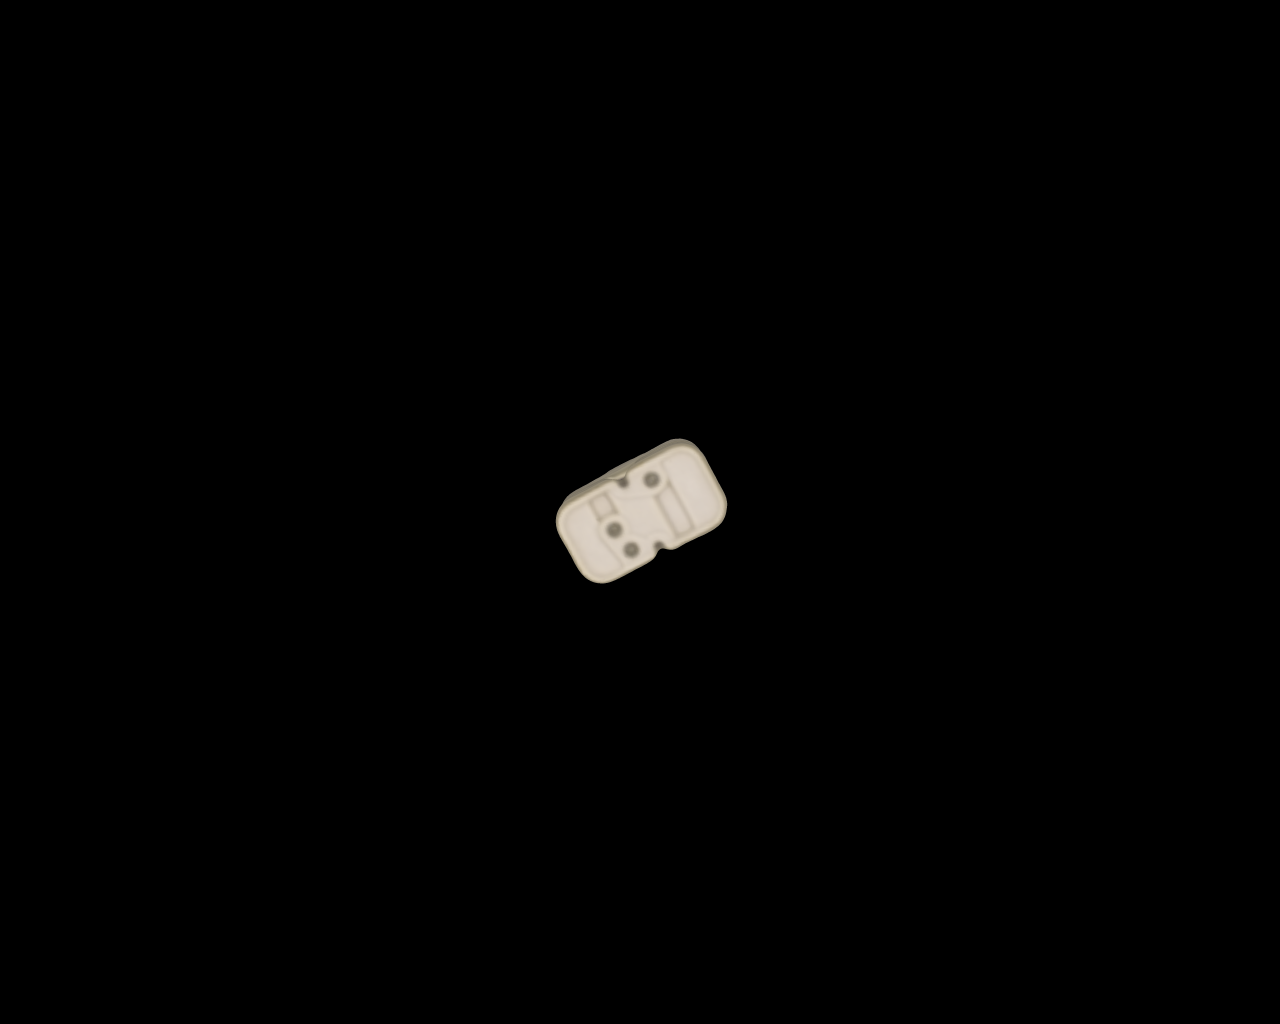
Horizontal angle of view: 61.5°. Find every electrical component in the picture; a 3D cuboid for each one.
[{"bbox_3d":[0.001,-0.003,0.650,0.095,0.053,0.059,-28,7,4],"label":"electrical component"}]
